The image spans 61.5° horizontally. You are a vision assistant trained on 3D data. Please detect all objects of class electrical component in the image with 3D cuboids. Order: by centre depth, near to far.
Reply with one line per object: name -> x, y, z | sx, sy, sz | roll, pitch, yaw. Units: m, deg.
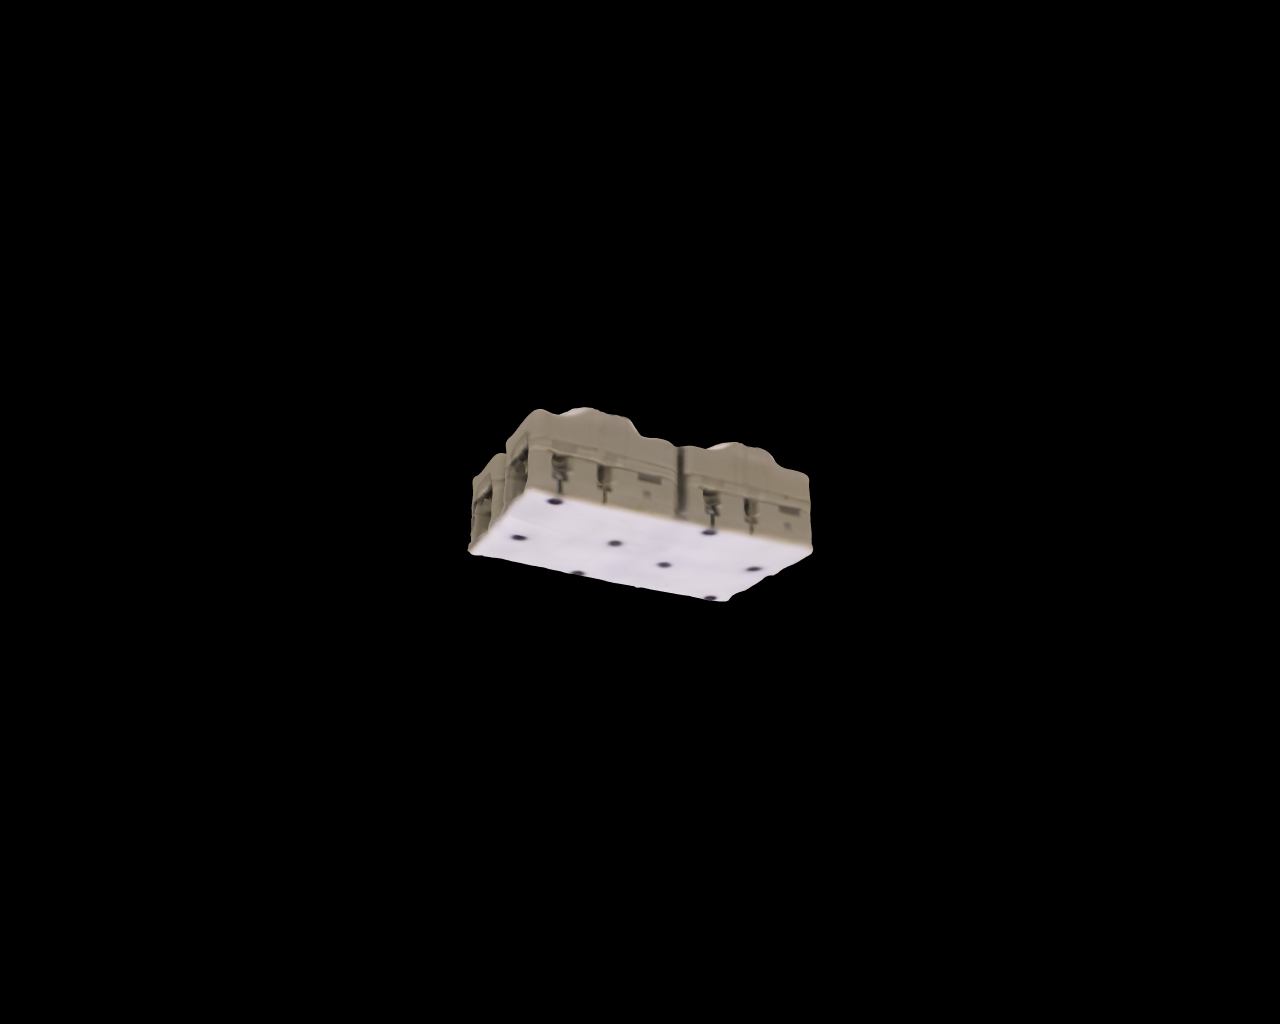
electrical component -> 0.001, -0.003, 0.650 | 0.186, 0.060, 0.105 | 12, -27, -25
